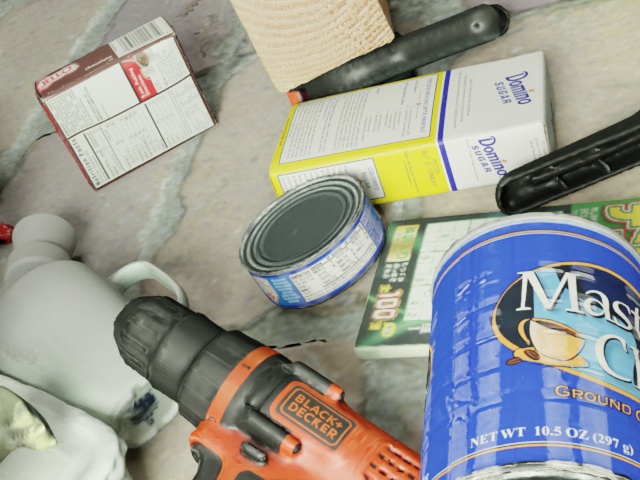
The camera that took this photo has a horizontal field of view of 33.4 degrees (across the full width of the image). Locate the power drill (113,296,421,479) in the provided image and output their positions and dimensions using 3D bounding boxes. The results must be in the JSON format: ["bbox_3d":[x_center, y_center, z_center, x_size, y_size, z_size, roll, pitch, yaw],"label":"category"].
[{"bbox_3d":[-0.063,0.121,0.466,0.185,0.057,0.187,30,55,21],"label":"power drill"}]

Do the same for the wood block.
[{"bbox_3d":[-0.006,-0.191,0.790,0.090,0.091,0.206,-24,20,11],"label":"wood block"}]

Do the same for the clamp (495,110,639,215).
[{"bbox_3d":[0.207,-0.066,0.608,0.165,0.036,0.209,7,41,37],"label":"clamp"}]

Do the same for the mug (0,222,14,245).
[{"bbox_3d":[-0.276,-0.010,0.766,0.082,0.117,0.093,-5,76,53],"label":"mug"}]

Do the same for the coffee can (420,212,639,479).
[{"bbox_3d":[0.095,0.071,0.455,0.103,0.103,0.140,-10,39,18],"label":"coffee can"}]

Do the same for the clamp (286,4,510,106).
[{"bbox_3d":[0.060,-0.132,0.766,0.172,0.039,0.120,-15,3,25],"label":"clamp"}]

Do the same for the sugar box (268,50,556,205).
[{"bbox_3d":[0.062,-0.067,0.691,0.176,0.048,0.093,-7,36,18],"label":"sugar box"}]

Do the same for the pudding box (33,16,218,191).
[{"bbox_3d":[-0.146,-0.103,0.812,0.113,0.090,0.039,-28,39,-6],"label":"pudding box"}]

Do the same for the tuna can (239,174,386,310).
[{"bbox_3d":[-0.004,0.001,0.641,0.086,0.033,0.086,-25,31,16],"label":"tuna can"}]
